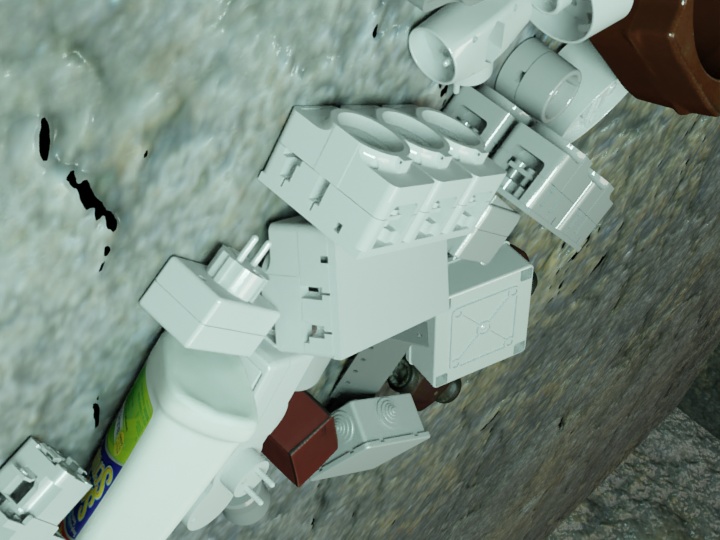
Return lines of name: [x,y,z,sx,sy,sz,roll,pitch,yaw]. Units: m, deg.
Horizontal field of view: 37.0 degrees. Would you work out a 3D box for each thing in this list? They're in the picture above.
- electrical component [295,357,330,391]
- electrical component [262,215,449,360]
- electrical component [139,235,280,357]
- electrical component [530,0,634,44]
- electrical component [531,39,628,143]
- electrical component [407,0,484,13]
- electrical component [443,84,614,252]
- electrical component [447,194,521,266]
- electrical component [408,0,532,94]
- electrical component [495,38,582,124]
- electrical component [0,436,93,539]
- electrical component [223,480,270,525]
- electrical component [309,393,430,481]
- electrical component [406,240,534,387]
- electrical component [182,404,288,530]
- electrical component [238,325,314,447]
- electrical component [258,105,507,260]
electrical component: [-0.034,0.045,0.835,0.079,0.044,0.077,-34,153,-33]
electrical component: [0.000,0.000,0.770,0.150,0.062,0.089,-20,110,-55]
electrical component: [-0.084,0.010,0.687,0.075,0.047,0.083,-53,157,7]
electrical component: [0.141,-0.203,0.716,0.064,0.099,0.099,-37,155,-14]
electrical component: [0.194,-0.152,0.929,0.099,0.064,0.099,-40,155,-23]
electrical component: [0.056,-0.191,0.625,0.089,0.056,0.050,-32,151,-37]
electrical component: [0.137,-0.083,0.876,0.060,0.105,0.186,-54,157,8]
electrical component: [0.091,-0.047,0.903,0.061,0.062,0.096,-56,157,13]
electrical component: [0.074,-0.153,0.734,0.077,0.043,0.079,-40,155,-22]
electrical component: [0.144,-0.150,0.862,0.055,0.047,0.055,-40,155,-23]
electrical component: [-0.206,0.142,0.672,0.063,0.042,0.081,-48,158,-10]
electrical component: [-0.104,0.193,0.934,0.045,0.045,0.055,-43,156,-18]
electrical component: [0.002,0.156,1.015,0.100,0.048,0.100,-1,153,-46]
electrical component: [0.100,0.039,0.998,0.109,0.056,0.108,-20,131,-23]
electrical component: [-0.097,0.153,0.848,0.138,0.074,0.052,-58,156,18]
electrical component: [-0.083,0.071,0.763,0.061,0.062,0.096,-12,137,-56]
electrical component: [0.021,-0.066,0.709,0.150,0.089,0.061,-14,138,-55]
